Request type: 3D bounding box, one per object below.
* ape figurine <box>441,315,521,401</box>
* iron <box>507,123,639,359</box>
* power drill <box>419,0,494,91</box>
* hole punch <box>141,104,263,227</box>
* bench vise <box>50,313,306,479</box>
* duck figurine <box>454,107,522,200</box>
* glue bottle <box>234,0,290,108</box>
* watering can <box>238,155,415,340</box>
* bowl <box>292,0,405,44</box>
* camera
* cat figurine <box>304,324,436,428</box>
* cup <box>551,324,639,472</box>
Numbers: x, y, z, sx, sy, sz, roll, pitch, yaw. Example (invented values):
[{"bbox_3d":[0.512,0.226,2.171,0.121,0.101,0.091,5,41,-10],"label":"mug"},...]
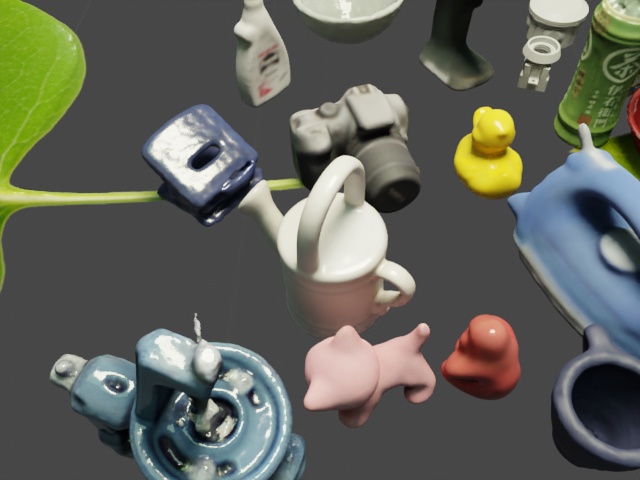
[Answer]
[{"bbox_3d":[0.146,0.098,0.509,0.078,0.092,0.076,-21,56,-12],"label":"ape figurine"},{"bbox_3d":[0.289,0.016,0.530,0.119,0.141,0.257,-19,55,-11],"label":"iron"},{"bbox_3d":[0.189,-0.302,0.724,0.076,0.208,0.229,-27,57,-16],"label":"power drill"},{"bbox_3d":[-0.131,-0.088,0.657,0.101,0.091,0.109,31,61,23],"label":"hole punch"},{"bbox_3d":[-0.118,0.126,0.422,0.207,0.220,0.121,-1,54,3],"label":"bench vise"},{"bbox_3d":[0.198,-0.106,0.658,0.077,0.086,0.104,-9,54,-3],"label":"duck figurine"},{"bbox_3d":[-0.078,-0.255,0.725,0.037,0.173,0.078,33,62,24],"label":"glue bottle"},{"bbox_3d":[0.004,0.003,0.521,0.172,0.194,0.101,8,55,8],"label":"watering can"},{"bbox_3d":[0.043,-0.340,0.842,0.167,0.075,0.167,-1,54,2],"label":"bowl"},{"bbox_3d":[0.048,-0.101,0.652,0.143,0.101,0.136,-15,55,-8],"label":"camera"},{"bbox_3d":[0.039,0.108,0.491,0.128,0.118,0.067,-21,56,-12],"label":"cat figurine"},{"bbox_3d":[0.226,0.138,0.474,0.091,0.095,0.117,0,54,3],"label":"cup"}]
